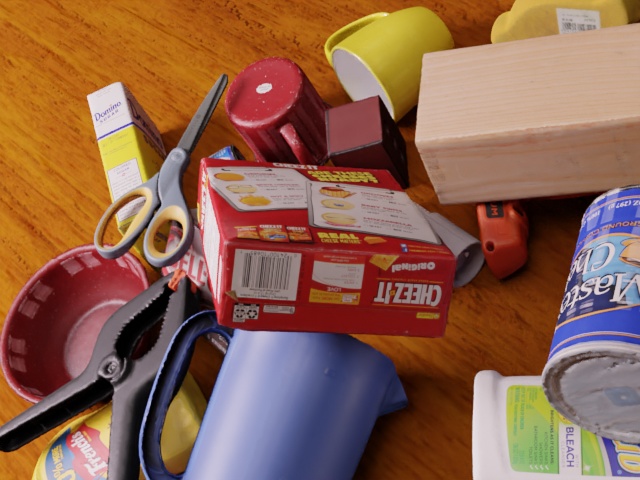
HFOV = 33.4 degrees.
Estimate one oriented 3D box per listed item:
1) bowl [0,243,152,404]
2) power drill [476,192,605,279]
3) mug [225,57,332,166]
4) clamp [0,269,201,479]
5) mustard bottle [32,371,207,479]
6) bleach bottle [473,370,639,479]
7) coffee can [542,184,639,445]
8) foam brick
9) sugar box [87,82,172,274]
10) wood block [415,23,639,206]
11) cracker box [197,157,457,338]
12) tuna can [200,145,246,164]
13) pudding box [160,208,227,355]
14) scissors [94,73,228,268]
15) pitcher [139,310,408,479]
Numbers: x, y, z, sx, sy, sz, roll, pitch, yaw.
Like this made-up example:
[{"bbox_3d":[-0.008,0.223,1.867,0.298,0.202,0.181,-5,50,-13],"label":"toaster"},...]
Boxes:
[{"bbox_3d":[-0.212,0.085,0.979,0.162,0.055,0.162,-12,57,19],"label":"bowl"},{"bbox_3d":[0.220,-0.026,0.838,0.188,0.057,0.184,-13,54,15],"label":"power drill"},{"bbox_3d":[-0.033,-0.108,0.991,0.093,0.081,0.117,-31,53,6],"label":"mug"},{"bbox_3d":[-0.172,0.115,0.883,0.165,0.036,0.210,11,64,34],"label":"clamp"},{"bbox_3d":[-0.182,0.187,0.902,0.191,0.058,0.096,-35,51,4],"label":"mustard bottle"},{"bbox_3d":[0.234,0.135,0.731,0.251,0.068,0.102,-6,58,20],"label":"bleach bottle"},{"bbox_3d":[0.211,0.048,0.704,0.103,0.102,0.140,2,49,27],"label":"coffee can"},{"bbox_3d":[0.042,-0.080,0.942,0.051,0.078,0.053,-14,58,17],"label":"foam brick"},{"bbox_3d":[-0.171,-0.061,1.023,0.048,0.093,0.176,-23,55,6],"label":"sugar box"},{"bbox_3d":[0.184,-0.093,0.803,0.206,0.090,0.090,-5,56,20],"label":"wood block"},{"bbox_3d":[-0.005,0.001,0.819,0.164,0.072,0.214,3,19,-12],"label":"cracker box"},{"bbox_3d":[-0.073,-0.043,0.970,0.034,0.086,0.086,-30,53,5],"label":"tuna can"},{"bbox_3d":[-0.092,0.035,0.933,0.114,0.039,0.090,34,121,35],"label":"pudding box"},{"bbox_3d":[-0.114,-0.055,0.931,0.096,0.016,0.201,33,74,27],"label":"scissors"},{"bbox_3d":[-0.051,0.177,0.798,0.149,0.144,0.242,9,69,35],"label":"pitcher"}]
